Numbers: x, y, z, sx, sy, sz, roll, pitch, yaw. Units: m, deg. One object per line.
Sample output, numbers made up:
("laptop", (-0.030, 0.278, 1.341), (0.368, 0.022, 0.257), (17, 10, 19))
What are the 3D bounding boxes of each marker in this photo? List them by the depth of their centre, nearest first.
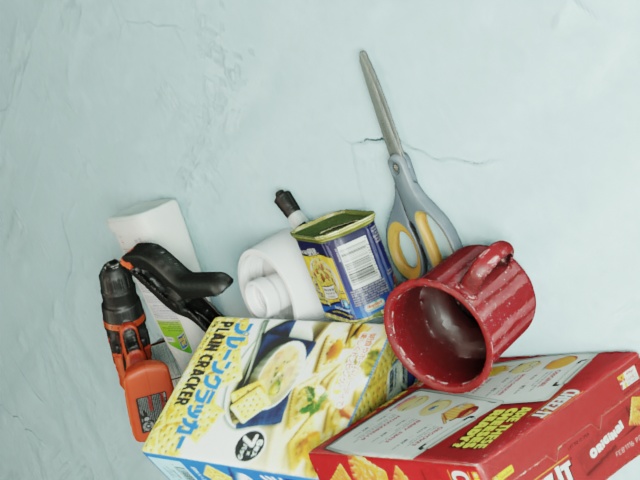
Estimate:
("marker", (-0.007, 0.001, 1.008), (0.121, 0.020, 0.020), (56, 147, 17))

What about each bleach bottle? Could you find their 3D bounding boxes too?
("bleach bottle", (-0.166, 0.079, 1.259), (0.103, 0.068, 0.251), (-1, 111, 56))

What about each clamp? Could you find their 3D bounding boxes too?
("clamp", (-0.137, 0.065, 1.139), (0.210, 0.036, 0.164), (25, 148, 42))

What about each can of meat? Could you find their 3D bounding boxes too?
("can of meat", (0.024, 0.023, 0.927), (0.084, 0.057, 0.102), (69, 163, -9))

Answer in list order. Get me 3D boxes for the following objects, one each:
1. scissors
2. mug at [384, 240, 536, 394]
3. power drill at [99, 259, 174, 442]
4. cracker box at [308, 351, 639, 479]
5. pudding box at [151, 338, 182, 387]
("scissors", (0.060, -0.048, 0.878), (0.202, 0.016, 0.096), (63, 149, 6))
("mug", (0.111, 0.046, 0.789), (0.093, 0.081, 0.117), (36, 133, 21))
("power drill", (-0.218, 0.135, 1.268), (0.188, 0.057, 0.184), (-126, 24, -59))
("cracker box", (0.116, 0.150, 0.784), (0.214, 0.163, 0.072), (-13, 102, 59))
("pudding box", (-0.181, 0.166, 1.360), (0.114, 0.039, 0.090), (-21, 90, 56))
